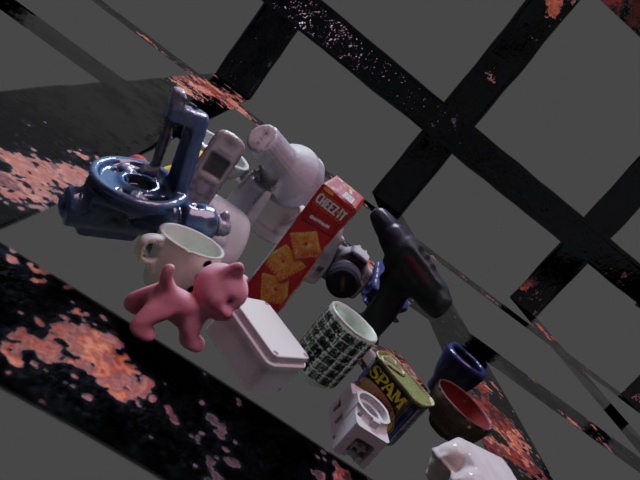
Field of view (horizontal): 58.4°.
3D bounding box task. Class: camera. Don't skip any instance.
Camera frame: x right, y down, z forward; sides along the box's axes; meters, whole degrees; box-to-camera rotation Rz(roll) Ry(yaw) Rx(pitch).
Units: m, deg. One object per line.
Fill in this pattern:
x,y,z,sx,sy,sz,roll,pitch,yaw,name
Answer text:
0.043,0.055,1.177,0.143,0.100,0.137,38,13,-3,camera

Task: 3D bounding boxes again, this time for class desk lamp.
-0.111,-0.100,1.036,0.117,0.213,0.204,45,15,27,desk lamp

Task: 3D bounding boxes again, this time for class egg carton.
0.216,0.335,0.775,0.151,0.069,0.107,32,15,-27,egg carton

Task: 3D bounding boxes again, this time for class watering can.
-0.071,-0.099,1.184,0.172,0.194,0.101,45,14,24,watering can

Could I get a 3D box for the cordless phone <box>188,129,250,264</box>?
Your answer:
-0.150,-0.062,0.870,0.148,0.185,0.094,30,15,-31,cordless phone

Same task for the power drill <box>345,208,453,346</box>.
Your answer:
0.121,0.082,1.058,0.229,0.208,0.076,45,14,24,power drill

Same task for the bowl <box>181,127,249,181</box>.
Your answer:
-0.242,-0.179,1.253,0.168,0.074,0.167,36,13,-10,bowl

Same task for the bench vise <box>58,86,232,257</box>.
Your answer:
-0.193,-0.079,0.736,0.121,0.219,0.208,46,15,30,bench vise

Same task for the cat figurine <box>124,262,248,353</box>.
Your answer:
-0.136,0.060,0.647,0.128,0.117,0.067,25,19,-46,cat figurine

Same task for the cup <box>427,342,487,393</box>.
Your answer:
0.246,0.250,1.081,0.092,0.095,0.117,35,14,-15,cup

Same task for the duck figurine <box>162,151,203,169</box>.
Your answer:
-0.235,-0.124,1.067,0.105,0.086,0.077,36,13,-10,duck figurine

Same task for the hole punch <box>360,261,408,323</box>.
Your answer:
0.152,0.116,1.288,0.109,0.091,0.101,34,14,-20,hole punch

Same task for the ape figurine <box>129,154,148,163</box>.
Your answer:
-0.272,-0.078,0.802,0.076,0.092,0.078,39,13,2,ape figurine

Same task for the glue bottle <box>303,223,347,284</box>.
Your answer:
0.010,0.004,1.101,0.078,0.173,0.037,28,17,-37,glue bottle
